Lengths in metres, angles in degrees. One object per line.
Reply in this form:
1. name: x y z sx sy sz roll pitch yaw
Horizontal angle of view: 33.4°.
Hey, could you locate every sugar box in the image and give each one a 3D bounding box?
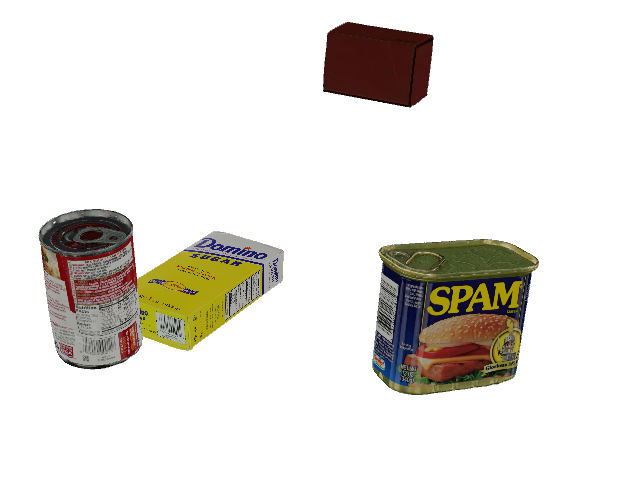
1. sugar box: -0.122 0.047 1.103 0.093 0.048 0.176 16 32 25

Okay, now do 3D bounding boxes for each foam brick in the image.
1. foam brick: 0.047 -0.145 0.877 0.078 0.051 0.052 13 24 19

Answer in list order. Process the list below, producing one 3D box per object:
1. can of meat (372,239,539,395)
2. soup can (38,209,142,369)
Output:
1. can of meat: 0.085 0.049 0.694 0.101 0.084 0.057 -3 20 -25
2. soup can: -0.170 0.037 0.800 0.068 0.102 0.068 0 29 0
